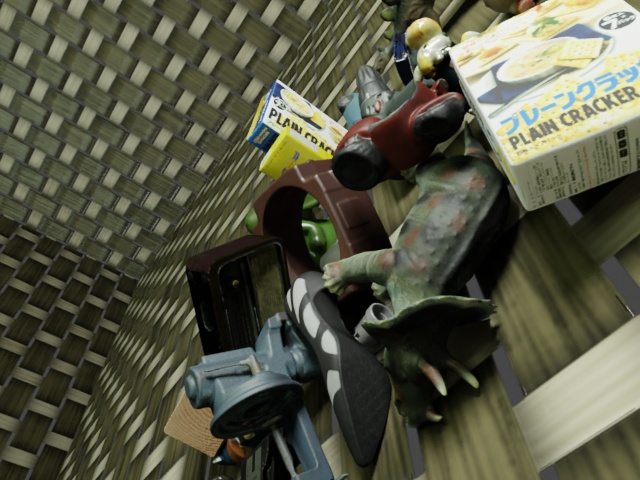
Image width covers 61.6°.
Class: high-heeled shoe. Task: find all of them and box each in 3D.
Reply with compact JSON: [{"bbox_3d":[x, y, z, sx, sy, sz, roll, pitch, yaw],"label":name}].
[{"bbox_3d":[0.003,0.148,0.658,0.145,0.086,0.249,-28,51,41],"label":"high-heeled shoe"}]

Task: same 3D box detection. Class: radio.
[{"bbox_3d":[-0.107,0.116,0.788,0.073,0.131,0.229,4,107,50],"label":"radio"}]

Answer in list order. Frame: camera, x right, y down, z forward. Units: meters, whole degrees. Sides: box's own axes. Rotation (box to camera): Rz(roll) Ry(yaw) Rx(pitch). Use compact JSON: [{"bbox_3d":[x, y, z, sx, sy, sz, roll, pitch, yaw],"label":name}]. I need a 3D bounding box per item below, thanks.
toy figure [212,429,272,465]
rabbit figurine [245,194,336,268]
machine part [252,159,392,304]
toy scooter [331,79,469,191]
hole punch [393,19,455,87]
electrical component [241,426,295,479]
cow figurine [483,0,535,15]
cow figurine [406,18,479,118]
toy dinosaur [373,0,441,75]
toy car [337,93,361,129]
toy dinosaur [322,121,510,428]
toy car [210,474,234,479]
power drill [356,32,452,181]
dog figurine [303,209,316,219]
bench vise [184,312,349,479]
[{"bbox_3d":[-0.112,0.298,0.822,0.058,0.064,0.154,47,116,30],"label":"toy figure"},{"bbox_3d":[-0.041,-0.021,0.935,0.159,0.170,0.121,-61,21,-2],"label":"rabbit figurine"},{"bbox_3d":[-0.002,-0.002,0.792,0.087,0.201,0.201,-18,-11,-41],"label":"machine part"},{"bbox_3d":[0.098,-0.135,0.640,0.184,0.075,0.135,-24,27,40],"label":"toy scooter"},{"bbox_3d":[0.171,-0.304,0.924,0.092,0.116,0.142,-51,20,44],"label":"hole punch"},{"bbox_3d":[-0.070,0.304,0.732,0.075,0.047,0.119,-48,25,26],"label":"electrical component"},{"bbox_3d":[0.316,-0.435,0.810,0.195,0.085,0.127,-57,26,9],"label":"cow figurine"},{"bbox_3d":[0.178,-0.209,0.684,0.068,0.167,0.098,136,155,-68],"label":"cow figurine"},{"bbox_3d":[0.223,-0.513,0.963,0.471,0.198,0.105,-54,24,19],"label":"toy dinosaur"},{"bbox_3d":[0.104,-0.220,0.981,0.103,0.109,0.162,-35,36,14],"label":"toy car"},{"bbox_3d":[0.140,-0.010,0.591,0.192,0.131,0.405,2,58,53],"label":"toy dinosaur"},{"bbox_3d":[-0.186,0.438,0.808,0.202,0.053,0.089,-47,33,20],"label":"toy car"},{"bbox_3d":[0.120,-0.223,0.819,0.207,0.086,0.232,137,126,-58],"label":"power drill"},{"bbox_3d":[-0.060,0.028,1.057,0.190,0.172,0.121,-32,-2,-19],"label":"dog figurine"},{"bbox_3d":[-0.043,0.211,0.669,0.128,0.223,0.241,-53,51,30],"label":"bench vise"}]
